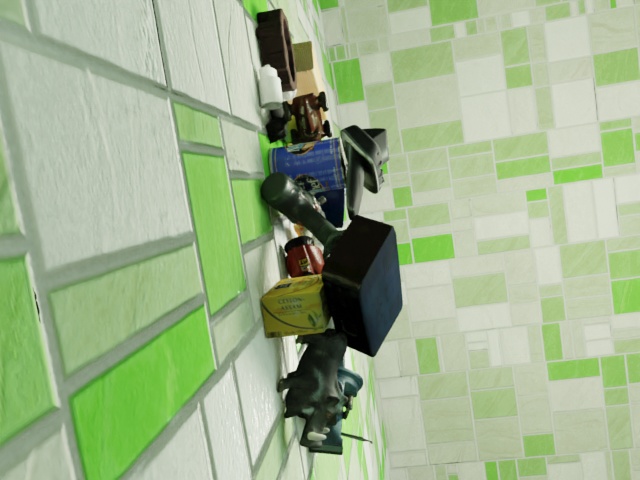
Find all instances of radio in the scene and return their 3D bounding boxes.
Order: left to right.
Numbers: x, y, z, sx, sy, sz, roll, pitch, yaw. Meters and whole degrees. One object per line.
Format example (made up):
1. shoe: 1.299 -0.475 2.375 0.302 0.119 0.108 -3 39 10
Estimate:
1. radio: 0.075 0.083 0.883 0.131 0.073 0.229 -55 148 -30

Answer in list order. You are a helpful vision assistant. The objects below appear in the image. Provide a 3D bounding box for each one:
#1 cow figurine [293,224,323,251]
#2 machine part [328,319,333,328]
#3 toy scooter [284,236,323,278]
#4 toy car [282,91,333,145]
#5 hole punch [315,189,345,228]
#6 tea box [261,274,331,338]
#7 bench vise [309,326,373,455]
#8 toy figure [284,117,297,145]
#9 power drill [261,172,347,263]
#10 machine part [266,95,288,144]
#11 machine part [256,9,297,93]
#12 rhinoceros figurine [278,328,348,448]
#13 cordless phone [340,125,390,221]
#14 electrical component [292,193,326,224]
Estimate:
1. cow figurine: -0.001 -0.003 1.181 0.068 0.098 0.167 47 -12 28
2. machine part: 0.019 0.161 1.186 0.079 0.079 0.243 6 87 -82
3. toy scooter: -0.019 0.080 1.069 0.183 0.075 0.135 75 0 -64
4. toy car: -0.022 -0.235 1.076 0.202 0.089 0.053 75 4 -80
5. hole punch: 0.006 -0.090 1.293 0.115 0.142 0.092 91 3 -47
6. tea box: -0.031 0.105 0.895 0.169 0.098 0.068 -51 134 -82
7. bench vise: 0.028 0.288 1.064 0.223 0.129 0.241 72 20 -48
8. toy figure: -0.040 -0.266 1.256 0.180 0.089 0.082 -51 124 -77
9. power drill: 0.002 -0.028 0.976 0.207 0.086 0.231 51 7 35
10. machine part: -0.088 -0.252 1.094 0.139 0.039 0.084 -92 179 -48
11. machine part: -0.091 -0.403 1.158 0.179 0.056 0.179 -8 91 -84
12. rhinoceros figurine: -0.007 0.236 0.874 0.073 0.112 0.190 70 33 -78
13. cordless phone: 0.078 -0.107 1.010 0.146 0.089 0.184 68 27 -64
14. electrical component: -0.035 -0.074 1.186 0.063 0.094 0.021 41 -18 34
